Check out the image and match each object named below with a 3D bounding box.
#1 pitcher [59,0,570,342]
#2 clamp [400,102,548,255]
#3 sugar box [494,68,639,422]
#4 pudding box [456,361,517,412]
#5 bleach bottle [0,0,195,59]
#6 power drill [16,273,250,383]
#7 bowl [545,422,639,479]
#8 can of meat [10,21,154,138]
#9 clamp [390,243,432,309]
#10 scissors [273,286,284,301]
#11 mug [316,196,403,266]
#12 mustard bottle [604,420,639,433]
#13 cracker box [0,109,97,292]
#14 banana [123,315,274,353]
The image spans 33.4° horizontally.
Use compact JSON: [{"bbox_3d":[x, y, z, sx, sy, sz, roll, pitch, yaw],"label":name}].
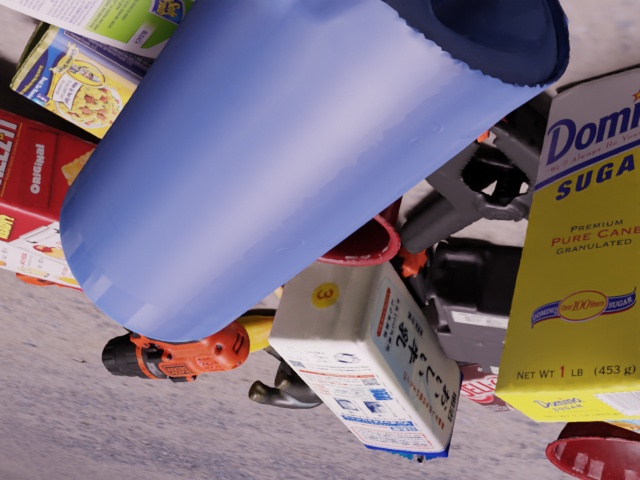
[{"bbox_3d":[-0.011,-0.053,0.484,0.149,0.145,0.243,37,131,-14],"label":"pitcher"},{"bbox_3d":[0.122,-0.028,0.644,0.165,0.036,0.210,8,159,13],"label":"clamp"},{"bbox_3d":[0.146,-0.002,0.517,0.094,0.176,0.048,-12,146,45],"label":"sugar box"},{"bbox_3d":[0.156,0.113,0.920,0.090,0.039,0.114,27,153,-24],"label":"pudding box"},{"bbox_3d":[-0.109,-0.136,0.525,0.250,0.068,0.103,24,152,-23],"label":"bleach bottle"},{"bbox_3d":[-0.178,0.062,0.959,0.185,0.057,0.187,-12,136,39],"label":"power drill"},{"bbox_3d":[0.290,0.185,0.972,0.162,0.055,0.162,13,155,6],"label":"bowl"},{"bbox_3d":[-0.123,-0.100,0.615,0.083,0.057,0.102,29,152,-21],"label":"can of meat"},{"bbox_3d":[0.045,0.041,0.834,0.120,0.039,0.172,26,158,-22],"label":"clamp"},{"bbox_3d":[-0.005,0.001,0.777,0.096,0.016,0.202,51,144,-15],"label":"scissors"},{"bbox_3d":[0.017,-0.044,0.619,0.093,0.081,0.117,26,154,-22],"label":"mug"},{"bbox_3d":[0.270,0.126,0.855,0.191,0.058,0.096,17,155,-3],"label":"mustard bottle"},{"bbox_3d":[-0.171,-0.015,0.775,0.213,0.072,0.164,20,159,-25],"label":"cracker box"},{"bbox_3d":[-0.120,0.087,1.033,0.198,0.037,0.069,6,154,21],"label":"banana"}]
